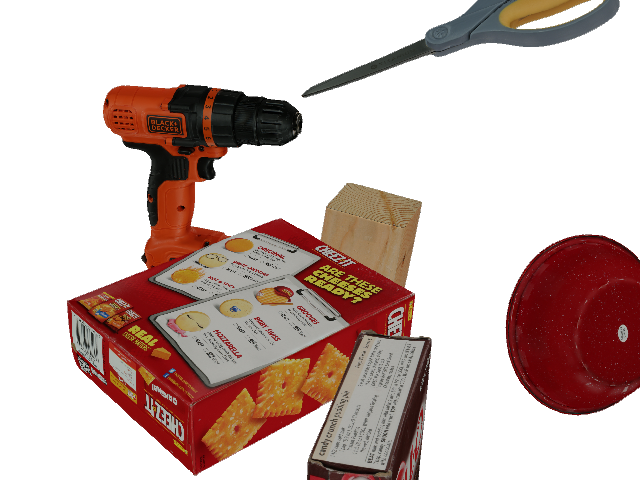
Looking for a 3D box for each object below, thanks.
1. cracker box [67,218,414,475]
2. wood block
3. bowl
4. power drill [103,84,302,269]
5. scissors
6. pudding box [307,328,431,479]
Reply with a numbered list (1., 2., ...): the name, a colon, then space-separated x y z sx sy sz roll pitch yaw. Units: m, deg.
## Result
1. cracker box: -0.060 0.072 0.822 0.213 0.072 0.164 -22 38 -36
2. wood block: 0.044 0.053 1.196 0.090 0.206 0.090 16 24 13
3. bowl: 0.244 0.076 0.923 0.161 0.162 0.055 0 3 -21
4. power drill: -0.103 -0.053 0.989 0.184 0.188 0.057 7 30 16
5. scissors: 0.086 -0.142 0.679 0.202 0.096 0.016 -8 -41 23
6. pudding box: 0.022 0.105 0.473 0.039 0.090 0.113 8 25 9
